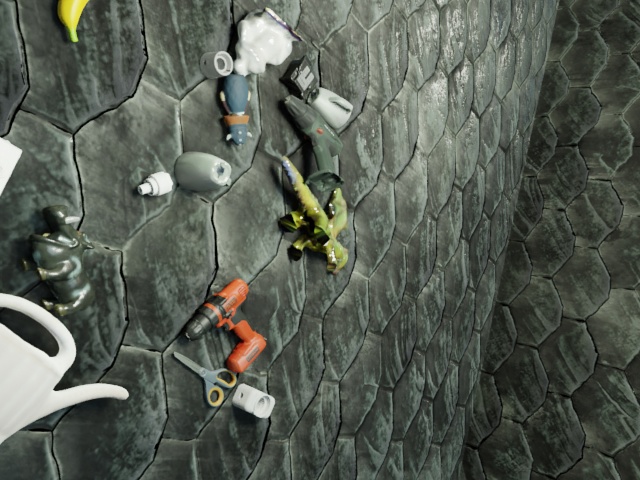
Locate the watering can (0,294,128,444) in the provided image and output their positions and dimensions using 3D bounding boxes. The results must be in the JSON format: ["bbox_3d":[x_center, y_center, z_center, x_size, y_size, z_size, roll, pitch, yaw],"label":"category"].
[{"bbox_3d":[-0.476,0.240,0.822,0.228,0.104,0.341,-55,131,-28],"label":"watering can"}]

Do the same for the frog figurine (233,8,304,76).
[{"bbox_3d":[-0.138,-0.437,1.170,0.158,0.124,0.136,-47,150,13],"label":"frog figurine"}]

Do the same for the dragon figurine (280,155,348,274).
[{"bbox_3d":[0.004,-0.070,1.388,0.247,0.122,0.403,-52,135,-55],"label":"dragon figurine"}]
